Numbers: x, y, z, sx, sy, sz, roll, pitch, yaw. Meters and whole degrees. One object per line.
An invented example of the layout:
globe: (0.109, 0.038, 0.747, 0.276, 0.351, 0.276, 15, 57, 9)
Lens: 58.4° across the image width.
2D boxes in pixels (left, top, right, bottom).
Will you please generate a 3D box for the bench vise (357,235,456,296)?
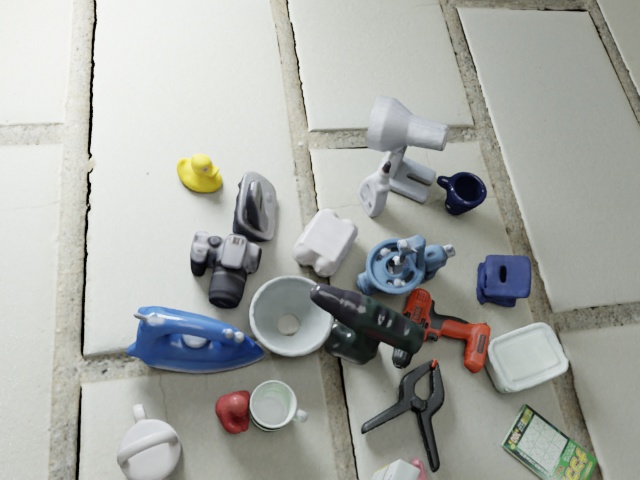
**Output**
bench vise: (0.187, 0.028, 1.178, 0.208, 0.219, 0.121, -33, 75, -23)

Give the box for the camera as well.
camera: (-0.196, 0.059, 1.152, 0.143, 0.101, 0.137, 11, 63, -6)

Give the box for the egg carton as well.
egg carton: (0.011, 0.004, 1.238, 0.107, 0.069, 0.150, 29, 63, 4)

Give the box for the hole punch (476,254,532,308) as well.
hole punch: (0.405, 0.087, 1.267, 0.101, 0.091, 0.108, 13, 63, -5)

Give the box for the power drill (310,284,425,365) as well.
power drill: (0.074, 0.168, 1.094, 0.229, 0.208, 0.076, 19, 62, -2)

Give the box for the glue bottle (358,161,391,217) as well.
glue bottle: (0.129, -0.122, 1.265, 0.037, 0.173, 0.078, -17, 69, -18)

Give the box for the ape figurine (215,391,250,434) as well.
ape figurine: (-0.153, 0.308, 1.046, 0.076, 0.092, 0.078, 34, 63, 6)

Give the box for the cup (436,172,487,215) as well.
cup: (0.317, -0.104, 1.339, 0.118, 0.095, 0.092, 22, 62, 0)

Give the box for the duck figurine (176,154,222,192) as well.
duck figurine: (-0.263, -0.158, 1.251, 0.104, 0.086, 0.077, 25, 62, 1)

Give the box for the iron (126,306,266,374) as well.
iron: (-0.223, 0.178, 1.066, 0.258, 0.141, 0.118, 9, 63, -7)

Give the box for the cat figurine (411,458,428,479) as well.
cat figurine: (0.195, 0.457, 1.031, 0.067, 0.117, 0.127, -19, 69, -19)

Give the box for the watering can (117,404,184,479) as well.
watering can: (-0.274, 0.355, 0.941, 0.172, 0.194, 0.101, 44, 65, 11)

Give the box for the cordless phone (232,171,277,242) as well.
cordless phone: (-0.129, -0.092, 1.191, 0.094, 0.185, 0.147, 4, 64, -9)

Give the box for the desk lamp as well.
desk lamp: (0.193, -0.212, 1.298, 0.203, 0.213, 0.118, 23, 62, 1)

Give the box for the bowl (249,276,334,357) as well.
bowl: (-0.060, 0.160, 1.146, 0.167, 0.074, 0.167, 5, 64, -9)
